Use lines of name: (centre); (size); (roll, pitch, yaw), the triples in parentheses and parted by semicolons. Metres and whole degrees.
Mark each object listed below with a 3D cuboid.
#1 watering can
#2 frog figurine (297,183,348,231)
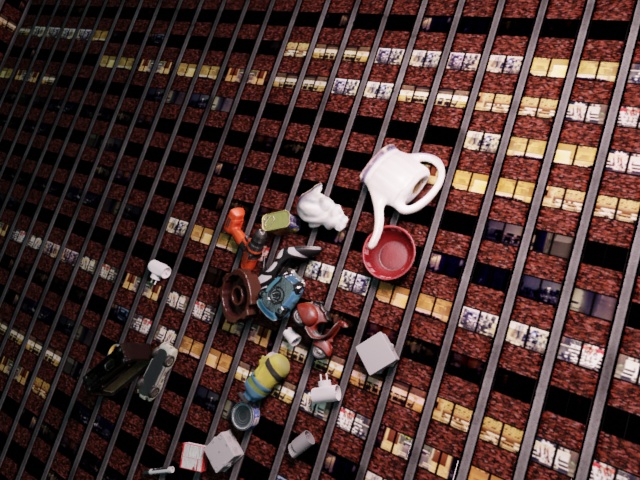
watering can: (0.204, -0.146, 1.511); (0.350, 0.102, 0.227); (-43, 61, -11)
frog figurine: (0.005, -0.081, 1.604); (0.161, 0.124, 0.134); (56, 136, 18)
